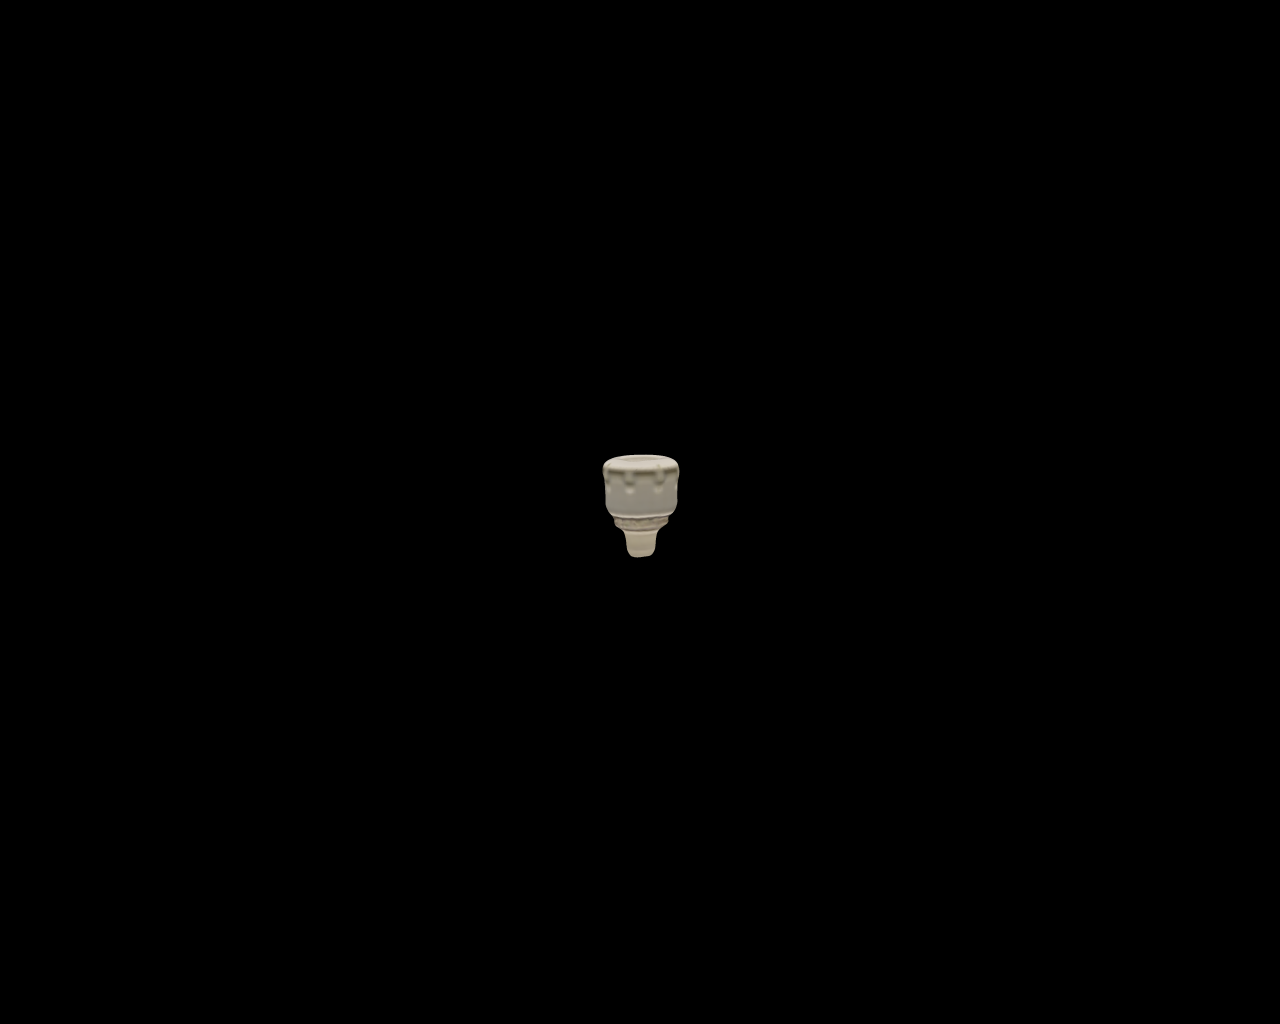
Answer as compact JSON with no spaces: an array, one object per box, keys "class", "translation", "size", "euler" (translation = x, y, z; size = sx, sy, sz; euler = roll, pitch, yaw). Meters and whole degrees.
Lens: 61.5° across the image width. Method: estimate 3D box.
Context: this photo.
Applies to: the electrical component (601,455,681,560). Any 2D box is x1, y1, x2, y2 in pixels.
[{"class":"electrical component","translation":[0.001,-0.003,0.650],"size":[0.048,0.062,0.048],"euler":[0,9,0]}]
